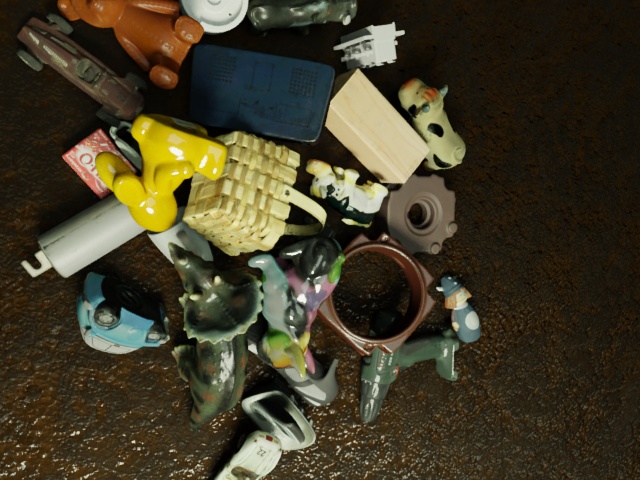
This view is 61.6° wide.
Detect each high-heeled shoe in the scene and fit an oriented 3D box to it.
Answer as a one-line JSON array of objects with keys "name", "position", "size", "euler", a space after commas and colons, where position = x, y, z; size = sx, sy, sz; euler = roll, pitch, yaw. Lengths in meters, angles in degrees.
[{"name": "high-heeled shoe", "position": [-0.074, 0.234, 1.022], "size": [0.249, 0.086, 0.145], "euler": [23, 126, -3]}]

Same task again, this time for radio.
[{"name": "radio", "position": [-0.096, -0.235, 0.884], "size": [0.230, 0.073, 0.131], "euler": [10, 95, 2]}]

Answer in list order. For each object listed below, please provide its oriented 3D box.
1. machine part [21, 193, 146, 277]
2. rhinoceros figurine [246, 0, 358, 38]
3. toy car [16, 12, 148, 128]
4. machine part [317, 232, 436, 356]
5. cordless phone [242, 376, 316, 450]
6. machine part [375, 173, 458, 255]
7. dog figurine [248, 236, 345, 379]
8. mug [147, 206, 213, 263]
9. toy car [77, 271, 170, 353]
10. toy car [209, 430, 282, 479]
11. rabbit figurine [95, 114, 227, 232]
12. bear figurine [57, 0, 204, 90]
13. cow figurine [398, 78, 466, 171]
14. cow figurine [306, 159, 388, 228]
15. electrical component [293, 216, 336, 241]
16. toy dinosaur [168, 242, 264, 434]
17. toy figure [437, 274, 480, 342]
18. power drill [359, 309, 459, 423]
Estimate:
[{"name": "machine part", "position": [-0.348, -0.016, 0.850], "size": [0.243, 0.079, 0.079], "euler": [-35, 109, -15]}, {"name": "rhinoceros figurine", "position": [-0.032, -0.395, 0.912], "size": [0.190, 0.112, 0.073], "euler": [-9, 98, -13]}, {"name": "toy car", "position": [-0.360, -0.259, 0.817], "size": [0.202, 0.053, 0.089], "euler": [38, 85, -15]}, {"name": "machine part", "position": [0.100, 0.100, 1.015], "size": [0.201, 0.087, 0.201], "euler": [43, 80, 1]}, {"name": "cordless phone", "position": [-0.052, 0.335, 0.963], "size": [0.089, 0.184, 0.146], "euler": [-39, 110, -18]}, {"name": "machine part", "position": [0.195, -0.053, 1.083], "size": [0.179, 0.056, 0.179], "euler": [-3, 97, -21]}, {"name": "dog figurine", "position": [-0.029, 0.120, 0.915], "size": [0.192, 0.108, 0.219], "euler": [-18, 82, 8]}, {"name": "mug", "position": [-0.220, 0.010, 0.896], "size": [0.081, 0.110, 0.107], "euler": [-40, 123, -20]}, {"name": "toy car", "position": [-0.330, 0.130, 0.873], "size": [0.103, 0.109, 0.161], "euler": [-45, 125, 13]}, {"name": "toy car", "position": [-0.140, 0.417, 0.973], "size": [0.073, 0.056, 0.201], "euler": [29, 115, -15]}, {"name": "rabbit figurine", "position": [-0.233, -0.088, 0.782], "size": [0.162, 0.122, 0.173], "euler": [-2, 124, -49]}, {"name": "bear figurine", "position": [-0.287, -0.332, 0.806], "size": [0.195, 0.132, 0.120], "euler": [28, 106, -30]}, {"name": "cow figurine", "position": [0.213, -0.221, 1.029], "size": [0.085, 0.127, 0.194], "euler": [-44, 113, -15]}, {"name": "cow figurine", "position": [0.038, -0.087, 1.009], "size": [0.167, 0.068, 0.098], "euler": [20, 95, -23]}, {"name": "electrical component", "position": [-0.002, -0.003, 0.996], "size": [0.063, 0.094, 0.021], "euler": [-55, 155, -7]}, {"name": "toy dinosaur", "position": [-0.167, 0.190, 0.861], "size": [0.131, 0.192, 0.404], "euler": [-4, 109, -17]}, {"name": "toy figure", "position": [0.303, 0.144, 1.156], "size": [0.064, 0.058, 0.154], "euler": [-43, 115, -53]}, {"name": "power drill", "position": [0.180, 0.258, 1.114], "size": [0.207, 0.086, 0.231], "euler": [2, 94, -15]}]
